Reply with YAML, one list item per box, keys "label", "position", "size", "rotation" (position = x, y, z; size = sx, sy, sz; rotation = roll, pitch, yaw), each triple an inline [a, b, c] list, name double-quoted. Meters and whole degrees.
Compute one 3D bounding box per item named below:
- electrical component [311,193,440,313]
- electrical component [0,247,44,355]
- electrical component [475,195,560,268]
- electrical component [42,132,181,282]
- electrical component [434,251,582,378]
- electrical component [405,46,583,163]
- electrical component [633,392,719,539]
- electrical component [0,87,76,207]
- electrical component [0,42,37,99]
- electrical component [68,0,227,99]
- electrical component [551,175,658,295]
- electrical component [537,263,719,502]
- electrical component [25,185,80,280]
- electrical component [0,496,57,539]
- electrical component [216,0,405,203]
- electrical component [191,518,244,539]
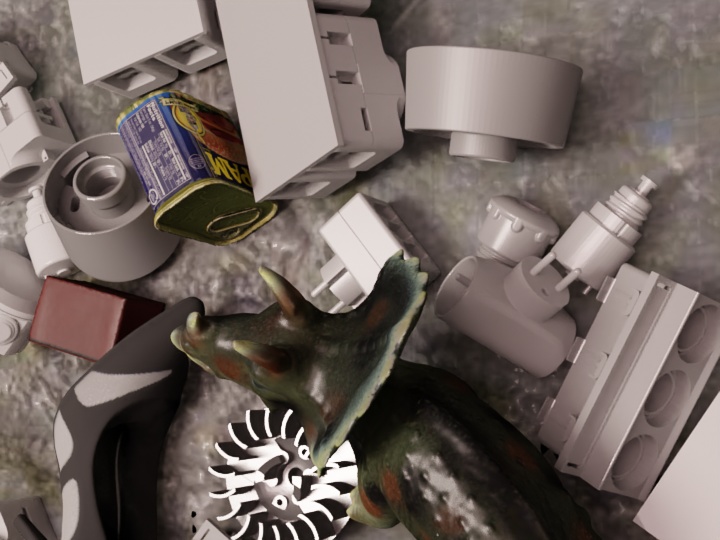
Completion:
- label: "electrical component"
  position: [0.000, 0.000, 0.717]
  size: [0.077, 0.047, 0.065]
  rotation: [-42, 70, 16]
- label: "electrical component"
  position: [-0.276, 0.022, 0.825]
  size: [0.080, 0.080, 0.051]
  rotation: [47, 109, 21]
- label: "electrical component"
  position: [0.093, -0.013, 0.678]
  size: [0.048, 0.048, 0.062]
  rotation: [33, 106, 24]
- label: "electrical component"
  position: [-0.182, -0.050, 0.794]
  size: [0.099, 0.064, 0.099]
  rotation: [-4, 59, 7]
- label: "electrical component"
  position: [0.098, 0.018, 0.644]
  size: [0.077, 0.044, 0.079]
  rotation: [31, 128, -16]
- label: "electrical component"
  position: [0.079, -0.098, 0.660]
  size: [0.108, 0.108, 0.060]
  rotation: [9, 95, 25]
- label: "electrical component"
  position: [0.241, 0.143, 0.584]
  size: [0.150, 0.062, 0.089]
  rotation: [35, 99, 23]
- label: "electrical component"
  position: [-0.275, -0.092, 0.851]
  size: [0.089, 0.050, 0.055]
  rotation: [-33, 72, 19]
- label: "electrical component"
  position: [-0.299, -0.163, 0.862]
  size: [0.042, 0.064, 0.081]
  rotation: [-44, 69, 15]
- label: "electrical component"
  position: [-0.163, -0.235, 0.808]
  size: [0.105, 0.060, 0.186]
  rotation: [-18, 78, 22]
- label: "electrical component"
  position: [0.151, -0.023, 0.653]
  size: [0.040, 0.040, 0.078]
  rotation: [42, 102, 22]
- label: "electrical component"
  position: [0.158, 0.063, 0.625]
  size: [0.063, 0.079, 0.121]
  rotation: [33, 100, 53]
- label: "electrical component"
  position: [-0.240, -0.029, 0.834]
  size: [0.040, 0.040, 0.078]
  rotation: [-28, 74, 20]
- label: "electrical component"
  position: [-0.263, 0.223, 0.811]
  size: [0.050, 0.056, 0.089]
  rotation: [-34, 72, 18]
- label: "electrical component"
  position: [-0.036, -0.151, 0.716]
  size: [0.105, 0.060, 0.186]
  rotation: [-27, 72, 53]
- label: "electrical component"
  position: [-0.105, 0.211, 0.734]
  size: [0.042, 0.064, 0.081]
  rotation: [39, 101, 15]
